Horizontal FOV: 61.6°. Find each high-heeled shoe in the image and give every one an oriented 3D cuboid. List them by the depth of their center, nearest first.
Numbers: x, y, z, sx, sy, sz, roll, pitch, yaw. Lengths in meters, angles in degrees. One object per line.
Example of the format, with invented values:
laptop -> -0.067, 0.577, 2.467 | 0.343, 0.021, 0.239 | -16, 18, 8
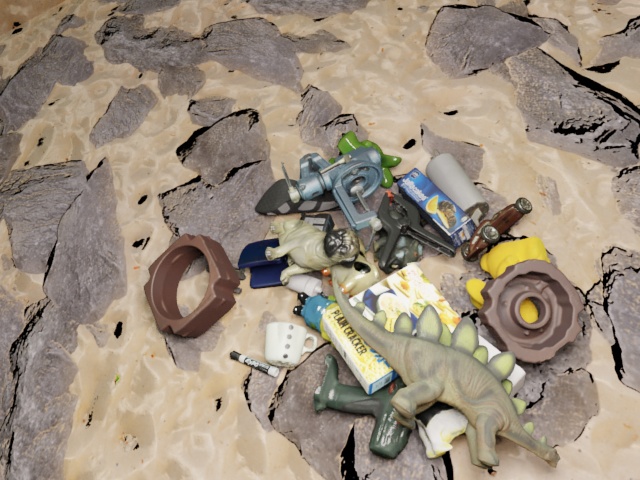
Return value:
high-heeled shoe -> -0.037, -0.093, 1.339 | 0.249, 0.145, 0.086 | -17, 59, 42

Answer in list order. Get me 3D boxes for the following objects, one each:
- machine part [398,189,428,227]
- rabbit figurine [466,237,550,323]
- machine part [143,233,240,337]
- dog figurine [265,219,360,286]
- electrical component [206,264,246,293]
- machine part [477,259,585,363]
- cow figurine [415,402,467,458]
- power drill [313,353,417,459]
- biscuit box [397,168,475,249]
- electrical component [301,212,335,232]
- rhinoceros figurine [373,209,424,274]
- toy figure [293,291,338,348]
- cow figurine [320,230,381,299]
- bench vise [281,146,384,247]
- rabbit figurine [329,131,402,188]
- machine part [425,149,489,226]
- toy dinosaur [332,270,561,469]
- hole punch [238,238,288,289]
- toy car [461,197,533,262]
machine part -> 0.231, -0.094, 1.252 | 0.084, 0.039, 0.139 | -34, 54, 6
rabbit figurine -> 0.367, 0.093, 1.035 | 0.163, 0.121, 0.173 | -6, 60, 20
machine part -> -0.292, 0.103, 1.225 | 0.201, 0.087, 0.201 | -41, 58, 11
dog figurine -> -0.001, 0.000, 1.143 | 0.191, 0.121, 0.172 | -15, 45, 18
electrical component -> -0.223, 0.084, 1.278 | 0.102, 0.045, 0.078 | 4, 87, 23
machine part -> 0.369, 0.123, 0.949 | 0.179, 0.056, 0.179 | 0, 84, -4
cow figurine -> 0.251, 0.309, 0.946 | 0.167, 0.068, 0.098 | -18, 63, -11
power drill -> 0.104, 0.281, 1.026 | 0.207, 0.085, 0.232 | 13, 63, 17
biscuit box -> 0.248, -0.072, 1.161 | 0.059, 0.062, 0.203 | -38, 50, 1
electrical component -> 0.007, -0.022, 1.271 | 0.119, 0.047, 0.075 | 8, 61, 24
rhinoceros figurine -> 0.171, 0.014, 1.184 | 0.112, 0.073, 0.190 | -5, 53, 1
toy figure -> 0.031, 0.165, 1.118 | 0.180, 0.089, 0.082 | 21, 106, 38
cow figurine -> 0.068, 0.052, 1.155 | 0.127, 0.085, 0.195 | -35, 29, -5
bench vise -> 0.050, -0.103, 1.146 | 0.224, 0.128, 0.241 | -19, 55, -13
rabbit figurine -> 0.117, -0.200, 1.304 | 0.159, 0.121, 0.170 | 24, 30, 10
machine part -> 0.309, -0.115, 1.219 | 0.079, 0.079, 0.243 | -25, 54, 1
toy dinosaur -> 0.193, 0.219, 0.893 | 0.472, 0.105, 0.198 | 31, 65, 7
hole punch -> -0.124, 0.040, 1.248 | 0.142, 0.092, 0.116 | -11, 51, 15
toy car -> 0.356, -0.024, 1.095 | 0.202, 0.089, 0.053 | -31, 76, -34
